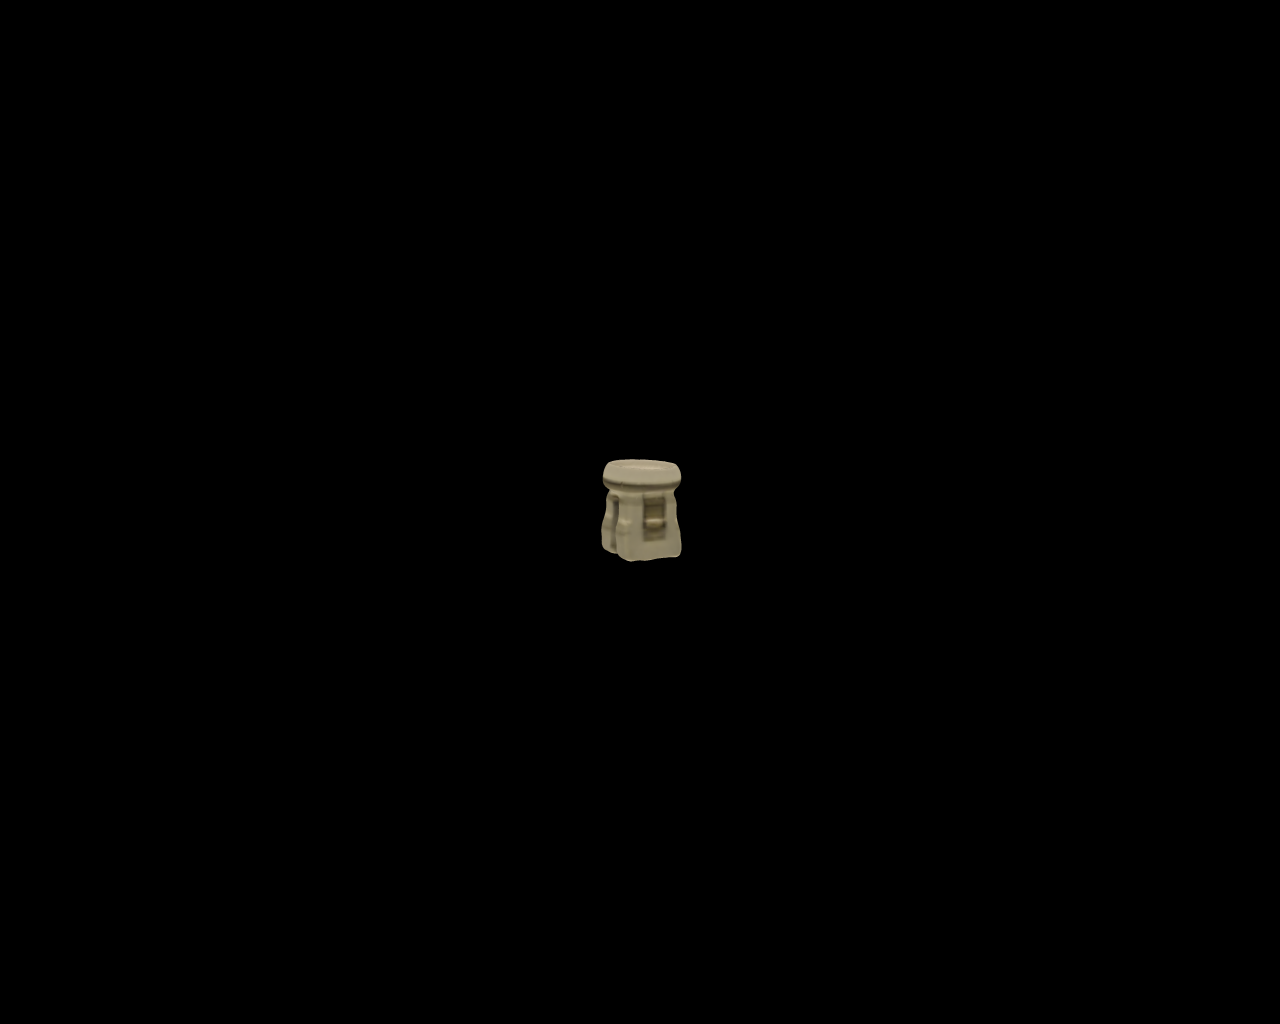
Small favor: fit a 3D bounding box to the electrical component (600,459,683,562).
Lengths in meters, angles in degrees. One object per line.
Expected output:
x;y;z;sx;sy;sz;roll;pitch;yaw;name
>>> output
0.001;-0.003;0.650;0.048;0.055;0.066;-4;10;-23;electrical component
